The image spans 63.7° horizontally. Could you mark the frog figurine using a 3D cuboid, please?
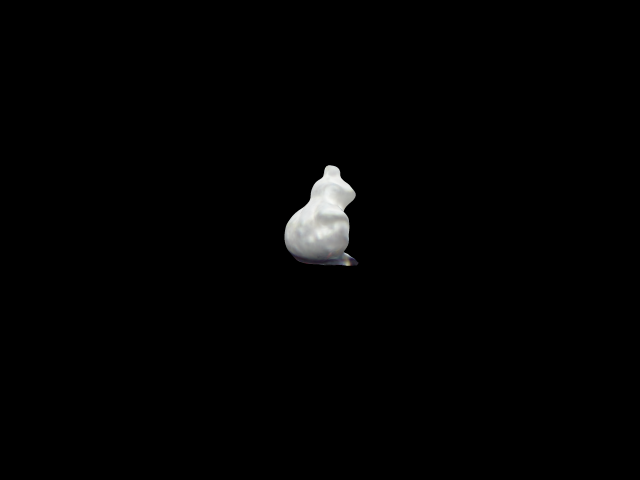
[{"bbox_3d":[0.003,-0.043,0.850,0.123,0.158,0.138,-2,9,-13],"label":"frog figurine"}]
